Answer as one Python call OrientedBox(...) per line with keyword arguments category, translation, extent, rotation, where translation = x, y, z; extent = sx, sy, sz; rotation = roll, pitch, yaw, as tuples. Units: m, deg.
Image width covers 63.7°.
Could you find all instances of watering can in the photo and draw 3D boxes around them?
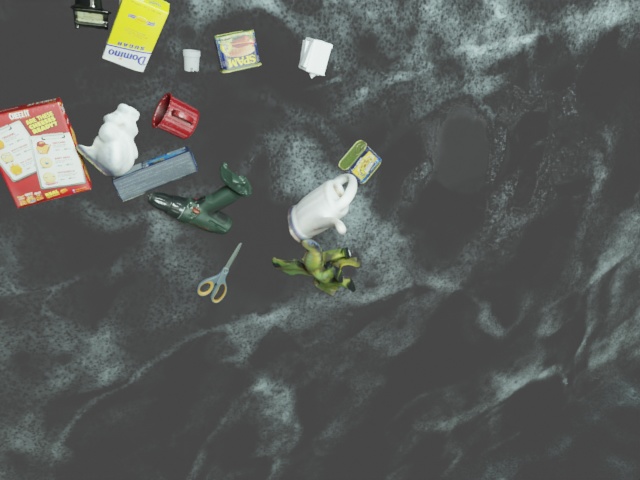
OrientedBox(category="watering can", translation=(0.004, -0.070, 1.385), extent=(0.222, 0.355, 0.103), rotation=(-35, 110, 24))

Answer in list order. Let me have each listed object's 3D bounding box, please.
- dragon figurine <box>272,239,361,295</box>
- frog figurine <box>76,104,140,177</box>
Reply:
OrientedBox(category="dragon figurine", translation=(-0.031, 0.079, 1.487), extent=(0.404, 0.242, 0.124), rotation=(40, 51, -51))
OrientedBox(category="frog figurine", translation=(-0.469, -0.230, 1.205), extent=(0.160, 0.124, 0.135), rotation=(-46, 158, -8))
